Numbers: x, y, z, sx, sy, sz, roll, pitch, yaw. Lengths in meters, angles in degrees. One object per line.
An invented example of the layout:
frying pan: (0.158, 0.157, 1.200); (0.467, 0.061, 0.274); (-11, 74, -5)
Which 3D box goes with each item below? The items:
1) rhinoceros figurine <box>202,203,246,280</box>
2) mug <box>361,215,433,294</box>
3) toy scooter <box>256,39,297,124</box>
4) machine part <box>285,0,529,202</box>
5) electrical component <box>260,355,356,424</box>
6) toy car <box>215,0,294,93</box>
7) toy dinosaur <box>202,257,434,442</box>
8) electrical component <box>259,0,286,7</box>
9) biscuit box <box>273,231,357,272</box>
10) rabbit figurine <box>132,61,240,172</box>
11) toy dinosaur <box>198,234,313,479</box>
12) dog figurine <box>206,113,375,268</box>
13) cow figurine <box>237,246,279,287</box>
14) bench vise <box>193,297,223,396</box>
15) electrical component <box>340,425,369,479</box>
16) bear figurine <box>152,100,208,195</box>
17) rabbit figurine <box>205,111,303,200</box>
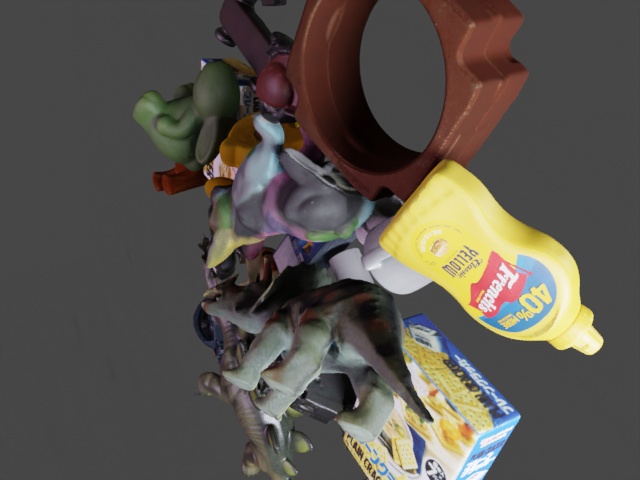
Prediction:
rhinoceros figurine: (-0.200, 0.007, 1.086); (0.112, 0.073, 0.190); (44, 137, 42)
mug: (0.098, 0.000, 0.532); (0.107, 0.109, 0.081); (-36, 65, 46)
toy scooter: (-0.014, -0.200, 0.656); (0.184, 0.075, 0.135); (30, 135, 38)
machine part: (0.070, -0.153, 0.496); (0.201, 0.087, 0.200); (49, 140, 20)
electrical component: (0.000, 0.182, 0.746); (0.058, 0.134, 0.115); (122, 171, -56)
toy car: (-0.094, -0.293, 0.791); (0.089, 0.053, 0.202); (-54, 54, 30)
toy dinosaur: (0.010, 0.097, 0.579); (0.131, 0.192, 0.405); (44, 150, -26)
electrical component: (-0.065, -0.358, 0.744); (0.094, 0.021, 0.063); (31, 127, 54)
biscuit box: (-0.002, -0.002, 0.742); (0.059, 0.063, 0.202); (67, 149, 17)
rabbit figurine: (-0.179, -0.183, 0.794); (0.170, 0.121, 0.159); (-31, 80, 43)
toy dinosaur: (-0.104, 0.222, 0.842); (0.198, 0.105, 0.471); (-35, 81, 53)
dog figurine: (-0.052, -0.028, 0.634); (0.192, 0.108, 0.219); (50, 127, 22)
cow figurine: (-0.072, 0.083, 0.879); (0.195, 0.085, 0.127); (60, 139, 40)
bench vise: (-0.195, 0.199, 1.091); (0.240, 0.129, 0.223); (111, 159, -72)
electrical component: (0.072, 0.293, 0.756); (0.102, 0.045, 0.078); (60, 149, 27)
bear figurine: (-0.286, -0.202, 1.098); (0.120, 0.132, 0.195); (22, 126, 55)
rabbit figurine: (-0.074, -0.084, 0.773); (0.122, 0.162, 0.173); (43, 156, 29)
